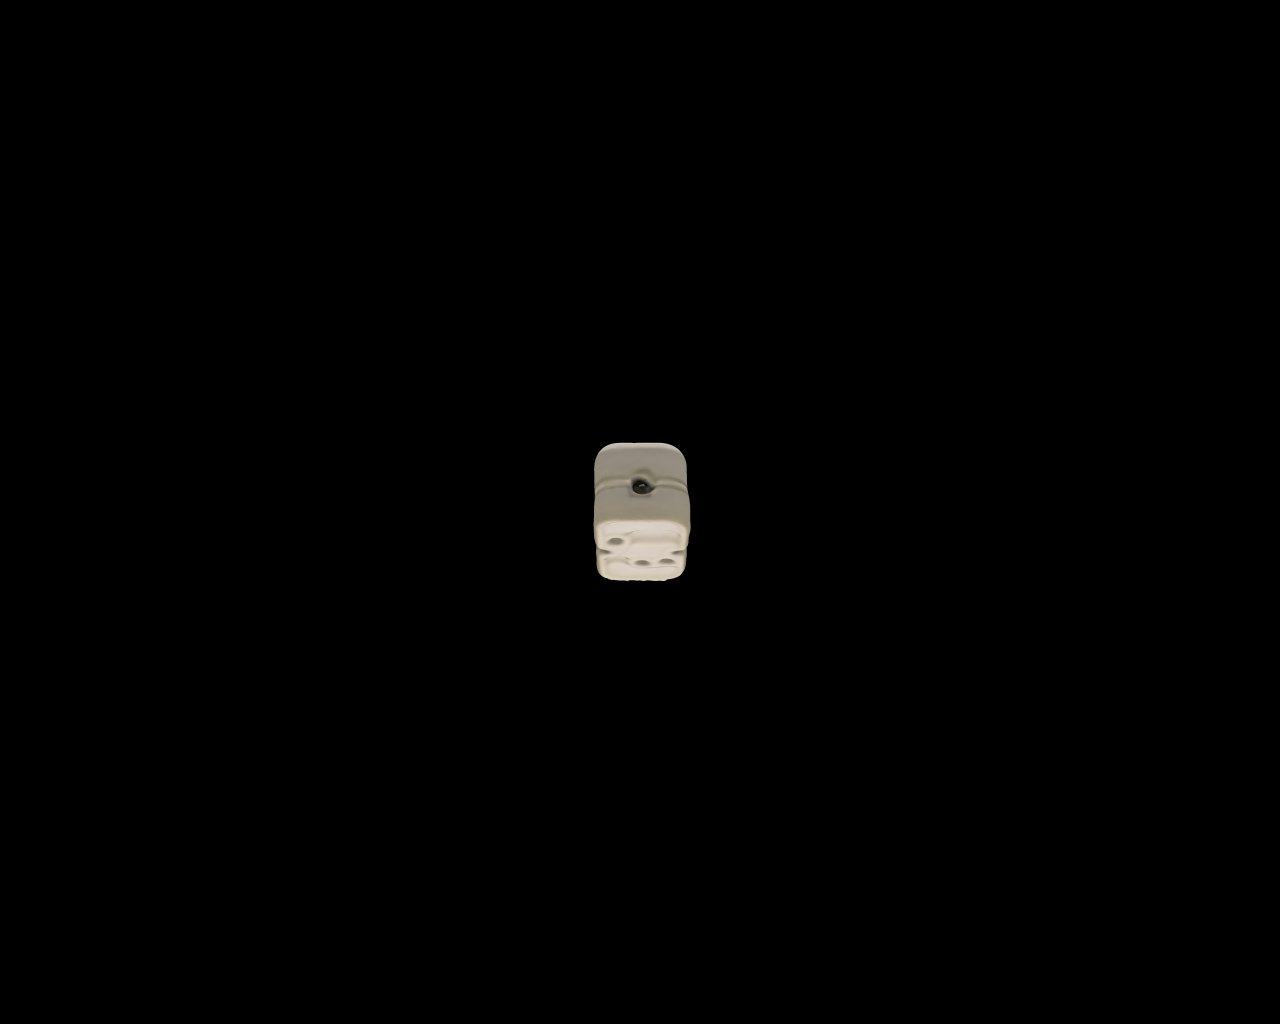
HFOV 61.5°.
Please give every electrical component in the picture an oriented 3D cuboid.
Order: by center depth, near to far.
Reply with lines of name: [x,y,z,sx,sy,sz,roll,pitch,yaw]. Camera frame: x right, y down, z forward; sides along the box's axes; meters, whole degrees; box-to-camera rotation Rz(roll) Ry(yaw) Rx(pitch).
electrical component: [0.001,-0.003,0.650,0.054,0.059,0.095,0,-25,0]
